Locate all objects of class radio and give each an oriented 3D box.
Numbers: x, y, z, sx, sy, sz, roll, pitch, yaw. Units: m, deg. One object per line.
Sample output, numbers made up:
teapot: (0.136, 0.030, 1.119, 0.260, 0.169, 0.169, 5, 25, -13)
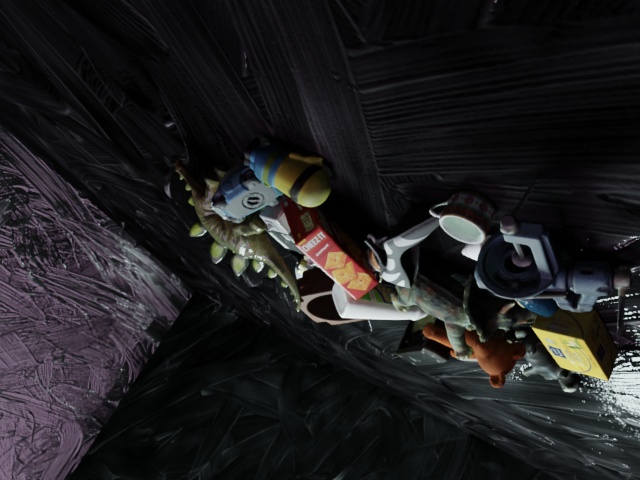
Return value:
radio: (0.278, 0.248, 1.382, 0.073, 0.131, 0.229, 29, 162, -1)

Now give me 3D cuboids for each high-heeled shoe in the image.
high-heeled shoe: (0.179, 0.024, 0.979, 0.145, 0.086, 0.249, 43, 152, -13)

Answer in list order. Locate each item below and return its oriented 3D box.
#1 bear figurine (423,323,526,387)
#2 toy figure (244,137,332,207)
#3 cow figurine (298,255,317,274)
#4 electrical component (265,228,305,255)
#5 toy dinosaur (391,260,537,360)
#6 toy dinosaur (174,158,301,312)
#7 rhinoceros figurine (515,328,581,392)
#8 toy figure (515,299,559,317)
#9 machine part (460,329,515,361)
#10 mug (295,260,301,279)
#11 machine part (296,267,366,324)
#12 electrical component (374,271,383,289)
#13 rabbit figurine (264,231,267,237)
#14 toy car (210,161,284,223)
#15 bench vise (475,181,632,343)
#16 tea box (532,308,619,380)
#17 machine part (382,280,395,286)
bear figurine: (0.336, 0.221, 1.170, 0.132, 0.120, 0.196, 34, -175, -20)
toy figure: (-0.062, -0.125, 1.012, 0.180, 0.089, 0.082, 25, 167, 11)
cow figurine: (-0.006, 0.065, 1.458, 0.098, 0.068, 0.167, 25, 165, 2)
electrical component: (-0.062, -0.015, 1.355, 0.134, 0.058, 0.114, 10, 154, 48)
toy dinosaur: (0.240, 0.106, 1.114, 0.405, 0.131, 0.191, 28, 147, 38)
toy dinosaur: (-0.192, -0.019, 1.302, 0.471, 0.105, 0.198, 44, 128, 3)
rhinoceros figurine: (0.499, 0.261, 1.173, 0.190, 0.073, 0.112, 42, 149, -25)
toy figure: (0.344, 0.077, 0.939, 0.154, 0.064, 0.058, 34, -167, 2)
machine part: (0.395, 0.256, 1.306, 0.079, 0.079, 0.243, 33, 163, -6)
mug: (-0.036, 0.097, 1.598, 0.110, 0.081, 0.107, 59, 174, 38)
machine part: (0.052, 0.142, 1.416, 0.201, 0.087, 0.201, -13, 147, 22)
electrical component: (0.125, 0.064, 1.235, 0.045, 0.078, 0.102, 17, 155, -5)
rabbit figurine: (-0.197, -0.046, 1.456, 0.159, 0.121, 0.170, 22, 179, 8)
toy car: (-0.161, -0.115, 1.163, 0.109, 0.162, 0.103, 41, -155, -49)
bench vise: (0.320, 0.033, 0.772, 0.224, 0.129, 0.240, 14, 160, 38)
tea box: (0.478, 0.186, 0.999, 0.098, 0.068, 0.169, 8, 152, 50)
machine part: (0.204, 0.158, 1.374, 0.139, 0.084, 0.039, 27, 135, -27)
